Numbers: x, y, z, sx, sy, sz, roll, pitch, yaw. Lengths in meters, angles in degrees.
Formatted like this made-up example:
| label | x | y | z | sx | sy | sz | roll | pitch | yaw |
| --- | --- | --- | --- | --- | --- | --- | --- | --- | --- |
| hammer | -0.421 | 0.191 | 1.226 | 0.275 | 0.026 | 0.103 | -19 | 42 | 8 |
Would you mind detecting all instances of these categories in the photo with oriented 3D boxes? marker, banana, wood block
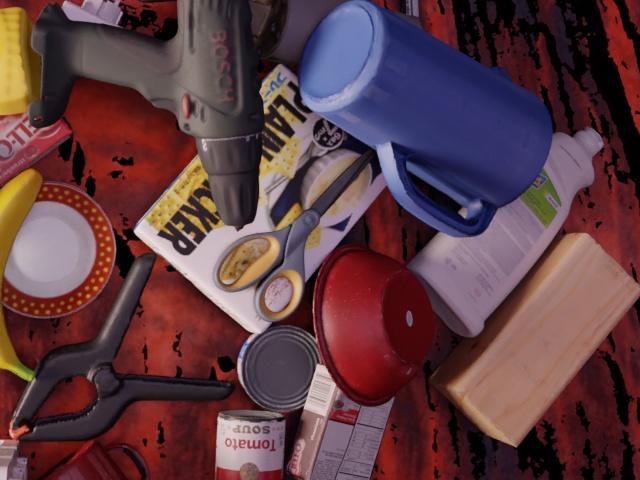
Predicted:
| label | x | y | z | sx | sy | sz | roll | pitch | yaw |
| --- | --- | --- | --- | --- | --- | --- | --- | --- | --- |
| marker | 0.092 | -0.272 | 1.106 | 0.020 | 0.020 | 0.121 | -1 | 89 | -13 |
| banana | -0.295 | 0.031 | 0.983 | 0.069 | 0.037 | 0.198 | 2 | 90 | -27 |
| wood block | 0.218 | 0.098 | 1.090 | 0.090 | 0.091 | 0.206 | 43 | 81 | -8 |

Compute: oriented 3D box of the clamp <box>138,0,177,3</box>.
| label | x | y | z | sx | sy | sz | roll | pitch | yaw |
| --- | --- | --- | --- | --- | --- | --- | --- | --- | --- |
| clamp | -0.079 | -0.228 | 1.027 | 0.171 | 0.039 | 0.120 | -26 | 136 | -3 |

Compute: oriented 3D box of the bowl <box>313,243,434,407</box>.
| label | x | y | z | sx | sy | sz | roll | pitch | yaw |
| --- | --- | --- | --- | --- | --- | --- | --- | --- | --- |
| bowl | 0.063 | 0.078 | 1.027 | 0.161 | 0.055 | 0.162 | 20 | 64 | -49 |

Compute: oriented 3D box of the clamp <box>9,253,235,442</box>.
| label | x | y | z | sx | sy | sz | roll | pitch | yaw |
| --- | --- | --- | --- | --- | --- | --- | --- | --- | --- |
| clamp | -0.205 | 0.119 | 1.017 | 0.210 | 0.036 | 0.164 | -25 | 101 | -10 |

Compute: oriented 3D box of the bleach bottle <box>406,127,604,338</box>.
| label | x | y | z | sx | sy | sz | roll | pitch | yaw |
| --- | --- | --- | --- | --- | --- | --- | --- | --- | --- |
| bleach bottle | 0.206 | -0.020 | 1.105 | 0.250 | 0.068 | 0.102 | -43 | 99 | -13 |

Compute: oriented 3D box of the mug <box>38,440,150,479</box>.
| label | x | y | z | sx | sy | sz | roll | pitch | yaw |
| --- | --- | --- | --- | --- | --- | --- | --- | --- | --- |
| mug | -0.210 | 0.235 | 0.996 | 0.117 | 0.093 | 0.081 | -38 | 93 | -39 |

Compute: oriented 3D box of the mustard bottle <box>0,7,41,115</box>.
| label | x | y | z | sx | sy | sz | roll | pitch | yaw |
| --- | --- | --- | --- | --- | --- | --- | --- | --- | --- |
| mustard bottle | -0.354 | -0.151 | 0.970 | 0.191 | 0.058 | 0.096 | -9 | 74 | 1 |

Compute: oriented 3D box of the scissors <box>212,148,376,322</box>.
| label | x | y | z | sx | sy | sz | roll | pitch | yaw |
| --- | --- | --- | --- | --- | --- | --- | --- | --- | --- |
| scissors | -0.007 | 0.001 | 1.011 | 0.201 | 0.016 | 0.096 | -32 | 99 | -12 |

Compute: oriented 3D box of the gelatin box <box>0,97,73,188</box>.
| label | x | y | z | sx | sy | sz | roll | pitch | yaw |
| --- | --- | --- | --- | --- | --- | --- | --- | --- | --- |
| gelatin box | -0.291 | -0.104 | 1.009 | 0.089 | 0.030 | 0.073 | -38 | 97 | -11 |

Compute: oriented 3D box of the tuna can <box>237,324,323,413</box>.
| label | x | y | z | sx | sy | sz | roll | pitch | yaw |
| --- | --- | --- | --- | --- | --- | --- | --- | --- | --- |
| tuna can | -0.039 | 0.126 | 1.059 | 0.086 | 0.034 | 0.086 | 0 | 89 | -13 |

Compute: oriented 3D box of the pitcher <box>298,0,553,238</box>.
| label | x | y | z | sx | sy | sz | roll | pitch | yaw |
| --- | --- | --- | --- | --- | --- | --- | --- | --- | --- |
| pitcher | 0.096 | -0.115 | 0.994 | 0.242 | 0.149 | 0.145 | 23 | 116 | -40 |

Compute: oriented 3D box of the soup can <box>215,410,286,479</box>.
| label | x | y | z | sx | sy | sz | roll | pitch | yaw |
| --- | --- | --- | --- | --- | --- | --- | --- | --- | --- |
| soup can | -0.068 | 0.220 | 1.033 | 0.068 | 0.068 | 0.102 | 3 | 87 | -13 |

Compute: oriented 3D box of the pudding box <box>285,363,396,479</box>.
| label | x | y | z | sx | sy | sz | roll | pitch | yaw |
| --- | --- | --- | --- | --- | --- | --- | --- | --- | --- |
| pudding box | 0.022 | 0.186 | 1.051 | 0.089 | 0.039 | 0.113 | 22 | 85 | -44 |
